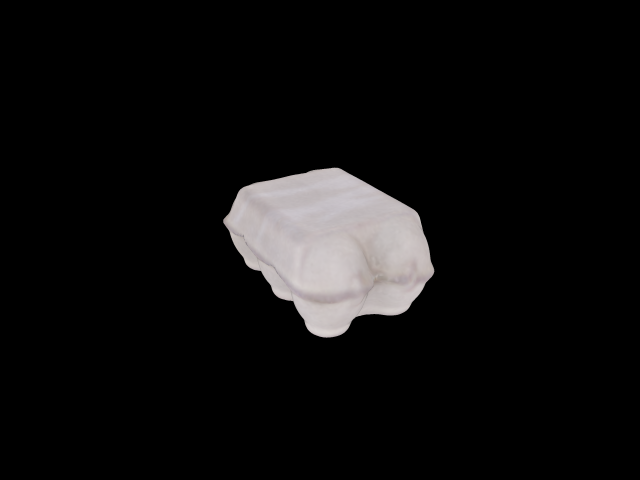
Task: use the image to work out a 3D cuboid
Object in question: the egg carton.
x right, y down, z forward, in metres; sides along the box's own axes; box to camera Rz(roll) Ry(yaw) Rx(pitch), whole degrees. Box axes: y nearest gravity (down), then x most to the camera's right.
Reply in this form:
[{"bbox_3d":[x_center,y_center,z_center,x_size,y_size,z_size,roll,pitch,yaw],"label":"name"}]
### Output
[{"bbox_3d":[0.004,0.001,0.400,0.107,0.069,0.149,-15,30,-28],"label":"egg carton"}]
